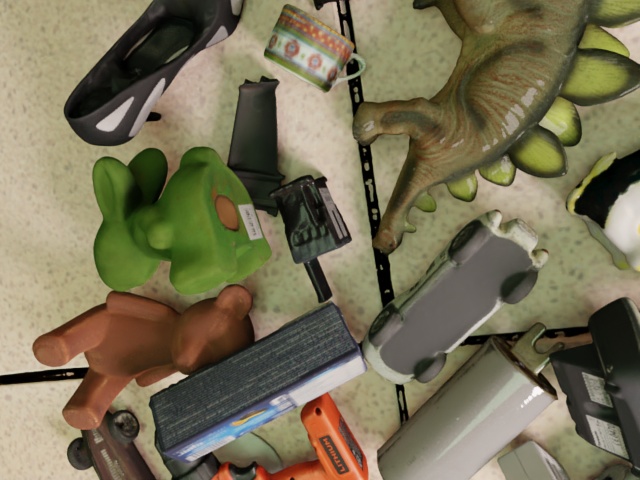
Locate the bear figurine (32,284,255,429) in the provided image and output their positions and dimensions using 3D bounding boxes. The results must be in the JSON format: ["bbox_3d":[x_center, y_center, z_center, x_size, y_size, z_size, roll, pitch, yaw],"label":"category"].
[{"bbox_3d":[-0.163,0.116,0.554,0.196,0.132,0.120,-1,115,19],"label":"bear figurine"}]

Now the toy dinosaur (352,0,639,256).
[{"bbox_3d":[0.169,-0.177,0.454,0.199,0.105,0.471,26,111,3],"label":"toy dinosaur"}]

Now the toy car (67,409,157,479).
[{"bbox_3d":[-0.220,0.290,0.624,0.089,0.053,0.202,-33,88,18],"label":"toy car"}]

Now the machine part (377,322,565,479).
[{"bbox_3d":[0.135,0.176,0.508,0.079,0.079,0.243,42,103,7],"label":"machine part"}]

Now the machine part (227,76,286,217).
[{"bbox_3d":[-0.068,-0.097,0.552,0.084,0.039,0.138,12,100,18],"label":"machine part"}]

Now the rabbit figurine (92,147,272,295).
[{"bbox_3d":[-0.161,-0.010,0.521,0.170,0.121,0.159,-20,97,22],"label":"rabbit figurine"}]

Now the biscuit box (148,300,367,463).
[{"bbox_3d":[-0.059,0.138,0.516,0.203,0.059,0.063,-26,56,-3],"label":"biscuit box"}]

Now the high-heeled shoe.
[{"bbox_3d":[-0.155,-0.202,0.506,0.086,0.145,0.248,29,104,9],"label":"high-heeled shoe"}]

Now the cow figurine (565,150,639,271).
[{"bbox_3d":[0.299,-0.056,0.450,0.167,0.068,0.098,-42,79,14],"label":"cow figurine"}]

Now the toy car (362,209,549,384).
[{"bbox_3d":[0.119,0.058,0.500,0.073,0.056,0.201,40,112,-2],"label":"toy car"}]

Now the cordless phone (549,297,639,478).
[{"bbox_3d":[0.298,0.095,0.458,0.184,0.089,0.146,-38,116,-18],"label":"cordless phone"}]

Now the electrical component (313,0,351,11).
[{"bbox_3d":[0.027,-0.256,0.461,0.115,0.134,0.058,-12,92,17],"label":"electrical component"}]

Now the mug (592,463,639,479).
[{"bbox_3d":[0.301,0.250,0.474,0.109,0.081,0.107,-46,78,12],"label":"mug"}]

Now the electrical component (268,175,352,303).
[{"bbox_3d":[-0.001,-0.002,0.525,0.048,0.075,0.119,-23,86,16],"label":"electrical component"}]
